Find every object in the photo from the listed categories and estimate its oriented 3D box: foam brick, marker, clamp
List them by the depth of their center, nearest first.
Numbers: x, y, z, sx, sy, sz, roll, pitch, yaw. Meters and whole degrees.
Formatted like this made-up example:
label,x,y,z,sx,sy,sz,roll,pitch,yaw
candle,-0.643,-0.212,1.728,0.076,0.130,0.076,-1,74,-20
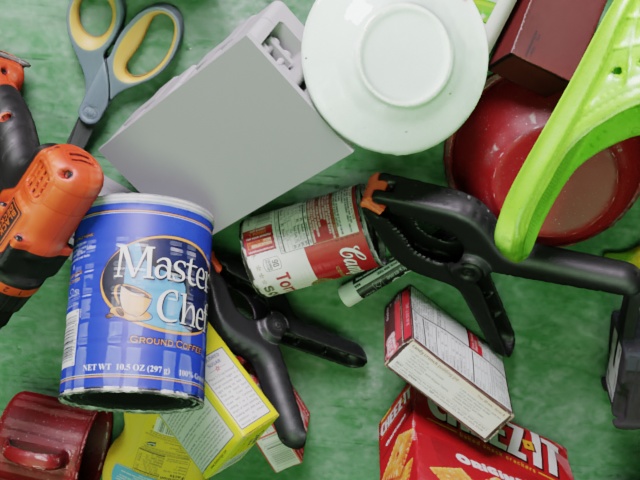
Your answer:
label,x,y,z,sx,sy,sz,roll,pitch,yaw
foam brick,0.160,-0.149,0.747,0.053,0.051,0.078,24,84,-7
clamp,0.118,0.019,0.827,0.210,0.036,0.165,28,144,-9
clamp,-0.044,0.085,0.871,0.171,0.120,0.039,40,132,-10
marker,0.069,0.018,0.874,0.121,0.020,0.020,-32,110,19

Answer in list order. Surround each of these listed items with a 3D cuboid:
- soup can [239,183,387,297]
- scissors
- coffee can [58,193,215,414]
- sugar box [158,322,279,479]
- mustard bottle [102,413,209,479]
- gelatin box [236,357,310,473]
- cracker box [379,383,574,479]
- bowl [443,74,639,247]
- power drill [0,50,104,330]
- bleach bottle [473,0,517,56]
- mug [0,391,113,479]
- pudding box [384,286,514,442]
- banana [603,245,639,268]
label,x,y,z,sx,sy,sz,roll,pitch,yaw
soup can,-0.006,0.001,0.845,0.102,0.068,0.068,-16,114,12
scissors,-0.188,-0.119,0.832,0.096,0.016,0.202,43,112,-14
coffee can,-0.131,0.048,0.769,0.103,0.103,0.140,0,73,5
sugar box,-0.114,0.099,0.860,0.176,0.048,0.093,53,140,14
mustard bottle,-0.144,0.201,0.964,0.096,0.058,0.192,16,117,-9
gelatin box,-0.043,0.142,0.916,0.030,0.073,0.089,-24,111,15
cracker box,0.133,0.218,0.860,0.164,0.213,0.072,27,114,-9
bowl,0.175,-0.054,0.808,0.162,0.055,0.162,2,116,4
power drill,-0.243,-0.038,0.791,0.057,0.188,0.185,12,127,-49
bleach bottle,0.103,-0.215,0.732,0.102,0.068,0.251,21,114,-5
mug,-0.239,0.182,0.935,0.081,0.117,0.093,12,93,5
pudding box,0.103,0.099,0.872,0.113,0.090,0.039,36,113,-13
banana,0.296,-0.041,0.813,0.069,0.037,0.198,23,116,-8
